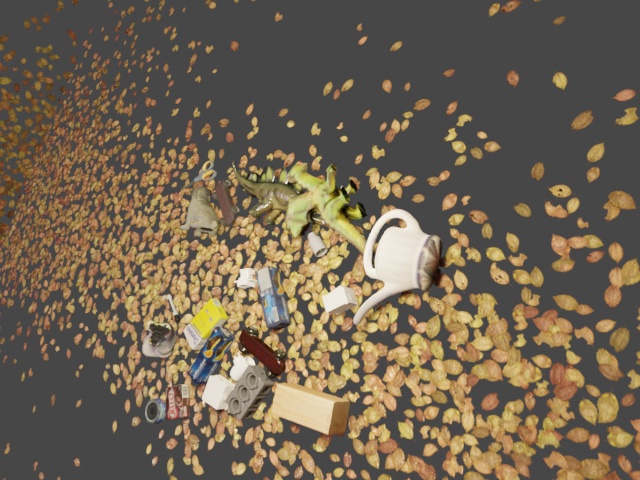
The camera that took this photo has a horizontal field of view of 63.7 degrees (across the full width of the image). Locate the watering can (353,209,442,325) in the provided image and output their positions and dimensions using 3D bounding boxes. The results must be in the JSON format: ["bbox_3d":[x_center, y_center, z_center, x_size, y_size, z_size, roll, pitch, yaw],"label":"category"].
[{"bbox_3d":[0.215,0.088,1.431,0.225,0.103,0.349,11,85,35],"label":"watering can"}]

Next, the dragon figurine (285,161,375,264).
[{"bbox_3d":[0.005,-0.081,1.604,0.241,0.121,0.416,-25,70,22],"label":"dragon figurine"}]

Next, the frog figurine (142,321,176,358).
[{"bbox_3d":[-0.604,0.388,1.940,0.139,0.124,0.155,46,140,27],"label":"frog figurine"}]
